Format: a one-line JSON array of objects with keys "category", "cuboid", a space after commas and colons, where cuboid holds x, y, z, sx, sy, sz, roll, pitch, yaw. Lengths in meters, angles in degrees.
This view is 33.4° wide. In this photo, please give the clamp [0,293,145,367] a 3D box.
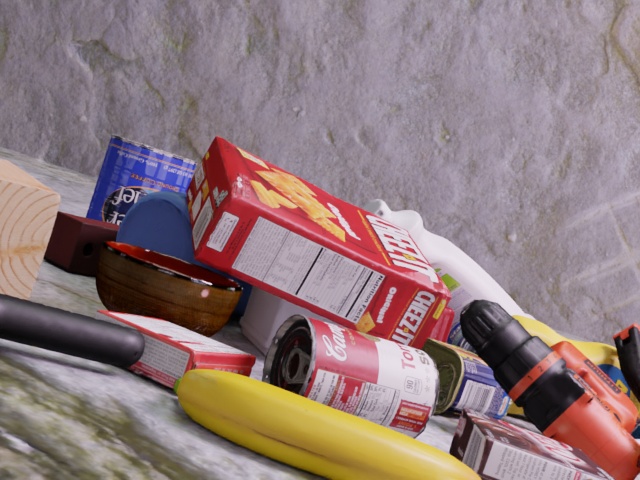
[{"category": "clamp", "cuboid": [-0.230, 0.032, 0.643, 0.165, 0.036, 0.209, 19, 3, 40]}]

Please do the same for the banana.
[{"category": "banana", "cuboid": [-0.003, 0.108, 0.603, 0.198, 0.037, 0.069, 19, 4, 15]}]

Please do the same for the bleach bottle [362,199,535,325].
[{"category": "bleach bottle", "cuboid": [0.131, 0.047, 1.120, 0.250, 0.103, 0.068, 48, 17, -28]}]

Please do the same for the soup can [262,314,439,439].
[{"category": "soup can", "cuboid": [0.021, 0.096, 0.722, 0.102, 0.068, 0.069, 18, 2, -25]}]

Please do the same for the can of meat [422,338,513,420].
[{"category": "can of meat", "cuboid": [0.114, 0.123, 0.960, 0.083, 0.057, 0.102, 20, 1, -40]}]

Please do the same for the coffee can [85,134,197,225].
[{"category": "coffee can", "cuboid": [-0.209, -0.038, 1.213, 0.103, 0.140, 0.103, 18, 2, -1]}]

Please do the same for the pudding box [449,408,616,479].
[{"category": "pudding box", "cuboid": [0.137, 0.149, 0.700, 0.090, 0.039, 0.113, 19, 2, 0]}]

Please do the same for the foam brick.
[{"category": "foam brick", "cuboid": [-0.230, 0.007, 1.076, 0.051, 0.053, 0.078, 20, 4, 40]}]

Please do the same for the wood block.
[{"category": "wood block", "cuboid": [-0.282, -0.020, 0.845, 0.090, 0.090, 0.206, 17, 3, -29]}]

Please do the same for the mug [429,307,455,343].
[{"category": "mug", "cuboid": [0.078, 0.094, 1.041, 0.093, 0.081, 0.117, 19, 2, 25]}]

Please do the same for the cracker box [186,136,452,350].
[{"category": "cracker box", "cuboid": [-0.006, 0.001, 0.933, 0.213, 0.072, 0.164, 25, 15, -18]}]

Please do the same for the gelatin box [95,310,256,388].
[{"category": "gelatin box", "cuboid": [-0.099, 0.076, 0.714, 0.089, 0.030, 0.073, 19, 1, 30]}]

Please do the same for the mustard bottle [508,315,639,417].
[{"category": "mustard bottle", "cuboid": [0.254, 0.144, 1.051, 0.191, 0.096, 0.058, 18, 21, -14]}]

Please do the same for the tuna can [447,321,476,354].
[{"category": "tuna can", "cuboid": [0.168, 0.119, 1.090, 0.086, 0.086, 0.034, 17, 4, -21]}]

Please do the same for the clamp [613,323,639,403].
[{"category": "clamp", "cuboid": [0.329, 0.161, 0.995, 0.120, 0.039, 0.171, 31, 37, -47]}]

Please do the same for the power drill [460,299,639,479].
[{"category": "power drill", "cuboid": [0.201, 0.125, 0.902, 0.184, 0.057, 0.187, 49, 13, 17]}]

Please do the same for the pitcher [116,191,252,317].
[{"category": "pitcher", "cuboid": [-0.098, 0.014, 1.088, 0.149, 0.145, 0.242, -28, -20, 28]}]
